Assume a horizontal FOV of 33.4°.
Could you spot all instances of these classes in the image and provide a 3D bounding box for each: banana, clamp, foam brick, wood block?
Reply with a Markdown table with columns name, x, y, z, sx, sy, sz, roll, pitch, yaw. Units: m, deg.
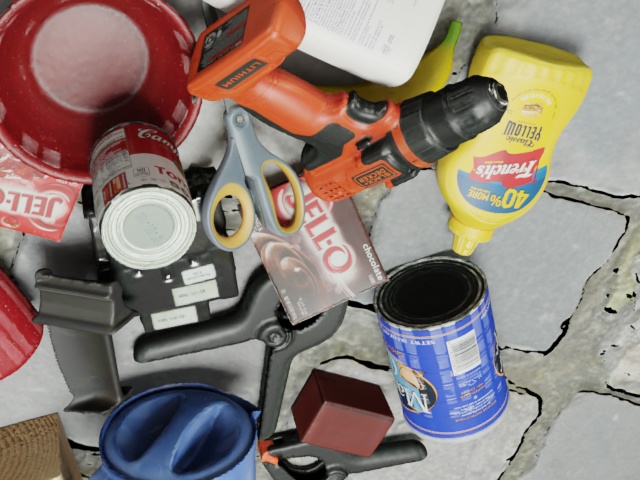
| name | x | y | z | sx | sy | sz | roll | pitch | yaw |
| --- | --- | --- | --- | --- | --- | --- | --- | --- | --- |
| banana | 0.025 | -0.121 | 0.857 | 0.197 | 0.037 | 0.069 | -15 | 98 | -8 |
| clamp | 0.013 | 0.241 | 1.068 | 0.171 | 0.039 | 0.120 | 14 | 104 | -16 |
| foam brick | 0.021 | 0.165 | 1.018 | 0.078 | 0.053 | 0.051 | 18 | 115 | -22 |
| wood block | -0.257 | 0.275 | 0.990 | 0.090 | 0.090 | 0.206 | -15 | 123 | -7 |
| clamp | -0.053 | 0.077 | 0.954 | 0.164 | 0.036 | 0.210 | 31 | 110 | -26 |

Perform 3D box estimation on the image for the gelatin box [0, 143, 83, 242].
| name | x | y | z | sx | sy | sz | roll | pitch | yaw |
| --- | --- | --- | --- | --- | --- | --- | --- | --- | --- |
| gelatin box | -0.234 | -0.044 | 0.836 | 0.089 | 0.030 | 0.073 | 17 | 115 | -23 |

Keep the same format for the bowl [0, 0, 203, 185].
| name | x | y | z | sx | sy | sz | roll | pitch | yaw |
| --- | --- | --- | --- | --- | --- | --- | --- | --- | --- |
| bowl | -0.168 | -0.124 | 0.789 | 0.162 | 0.055 | 0.162 | -7 | 122 | -11 |

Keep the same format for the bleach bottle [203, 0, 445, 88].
| name | x | y | z | sx | sy | sz | roll | pitch | yaw |
| --- | --- | --- | --- | --- | --- | --- | --- | --- | --- |
| bleach bottle | -0.034 | -0.204 | 0.768 | 0.250 | 0.068 | 0.102 | 23 | 85 | -20 |

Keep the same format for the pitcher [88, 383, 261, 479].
| name | x | y | z | sx | sy | sz | roll | pitch | yaw |
| --- | --- | --- | --- | --- | --- | --- | --- | --- | --- |
| pitcher | -0.126 | 0.263 | 0.950 | 0.149 | 0.145 | 0.243 | 0 | 121 | 2 |

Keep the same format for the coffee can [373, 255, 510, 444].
| name | x | y | z | sx | sy | sz | roll | pitch | yaw |
| --- | --- | --- | --- | --- | --- | --- | --- | --- | --- |
| coffee can | 0.112 | 0.100 | 0.972 | 0.103 | 0.103 | 0.140 | -19 | 123 | -3 |

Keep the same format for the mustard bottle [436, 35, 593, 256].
| name | x | y | z | sx | sy | sz | roll | pitch | yaw |
| --- | --- | --- | --- | --- | --- | --- | --- | --- | --- |
| mustard bottle | 0.151 | -0.072 | 0.904 | 0.096 | 0.058 | 0.192 | 8 | 118 | -19 |

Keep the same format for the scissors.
| name | x | y | z | sx | sy | sz | roll | pitch | yaw |
| --- | --- | --- | --- | --- | --- | --- | --- | --- | --- |
| scissors | -0.075 | -0.076 | 0.815 | 0.096 | 0.016 | 0.201 | -38 | 119 | -17 |

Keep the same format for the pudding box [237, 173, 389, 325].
| name | x | y | z | sx | sy | sz | roll | pitch | yaw |
| --- | --- | --- | --- | --- | --- | --- | --- | --- | --- |
| pudding box | -0.006 | 0.001 | 0.893 | 0.090 | 0.039 | 0.113 | -25 | 97 | 1 |

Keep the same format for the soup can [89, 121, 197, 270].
| name | x | y | z | sx | sy | sz | roll | pitch | yaw |
| --- | --- | --- | --- | --- | --- | --- | --- | --- | --- |
| soup can | -0.127 | -0.033 | 0.760 | 0.068 | 0.102 | 0.068 | -7 | 122 | -12 |

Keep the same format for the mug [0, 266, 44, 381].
| name | x | y | z | sx | sy | sz | roll | pitch | yaw |
| --- | --- | --- | --- | --- | --- | --- | --- | --- | --- |
| mug | -0.287 | 0.064 | 0.861 | 0.117 | 0.093 | 0.081 | -6 | 134 | 26 |

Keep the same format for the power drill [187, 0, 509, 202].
| name | x | y | z | sx | sy | sz | roll | pitch | yaw |
| --- | --- | --- | --- | --- | --- | --- | --- | --- | --- |
| power drill | 0.015 | -0.103 | 0.762 | 0.185 | 0.057 | 0.187 | -25 | 135 | 39 |
